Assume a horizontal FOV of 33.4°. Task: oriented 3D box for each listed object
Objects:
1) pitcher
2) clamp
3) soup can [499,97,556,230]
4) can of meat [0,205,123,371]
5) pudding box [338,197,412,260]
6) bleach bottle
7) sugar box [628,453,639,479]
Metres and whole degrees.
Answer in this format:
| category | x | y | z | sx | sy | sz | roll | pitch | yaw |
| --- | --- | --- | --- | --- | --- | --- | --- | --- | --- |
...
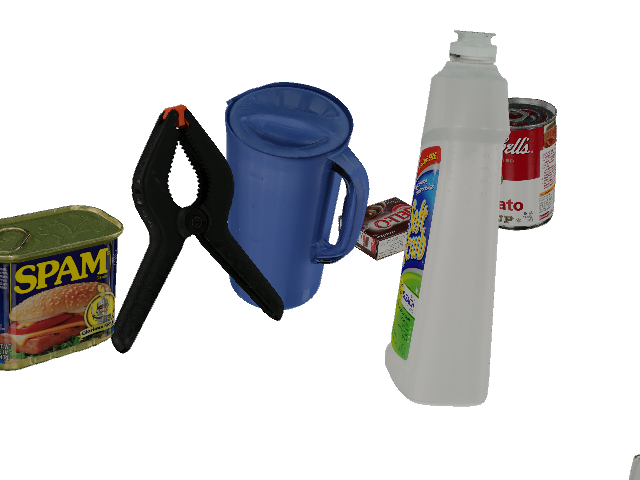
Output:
| category | x | y | z | sx | sy | sz | roll | pitch | yaw |
| --- | --- | --- | --- | --- | --- | --- | --- | --- | --- |
| pitcher | -0.034 | -0.036 | 1.166 | 0.145 | 0.243 | 0.149 | 0 | 42 | -7 |
| clamp | -0.106 | -0.012 | 0.934 | 0.164 | 0.210 | 0.036 | -2 | 1 | -33 |
| soup can | 0.176 | -0.069 | 0.958 | 0.068 | 0.102 | 0.068 | -4 | 29 | 2 |
| can of meat | -0.184 | 0.031 | 0.708 | 0.101 | 0.084 | 0.058 | -15 | 31 | -42 |
| pudding box | 0.096 | -0.018 | 1.539 | 0.113 | 0.039 | 0.090 | -21 | 35 | -31 |
| bleach bottle | 0.092 | -0.018 | 0.742 | 0.068 | 0.251 | 0.102 | 3 | 13 | -7 |
| sugar box | 0.204 | 0.186 | 0.498 | 0.048 | 0.093 | 0.176 | -9 | 30 | -20 |
